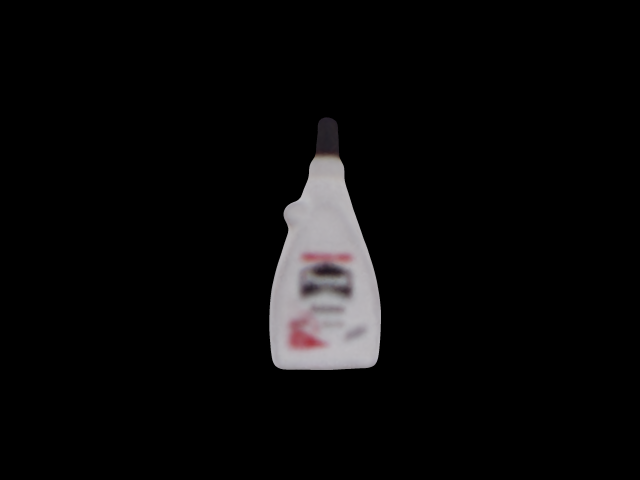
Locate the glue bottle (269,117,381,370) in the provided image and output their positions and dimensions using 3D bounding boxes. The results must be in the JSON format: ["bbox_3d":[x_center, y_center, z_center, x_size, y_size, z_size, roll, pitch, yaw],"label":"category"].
[{"bbox_3d":[0.004,0.001,0.400,0.078,0.173,0.037,0,0,-7],"label":"glue bottle"}]
